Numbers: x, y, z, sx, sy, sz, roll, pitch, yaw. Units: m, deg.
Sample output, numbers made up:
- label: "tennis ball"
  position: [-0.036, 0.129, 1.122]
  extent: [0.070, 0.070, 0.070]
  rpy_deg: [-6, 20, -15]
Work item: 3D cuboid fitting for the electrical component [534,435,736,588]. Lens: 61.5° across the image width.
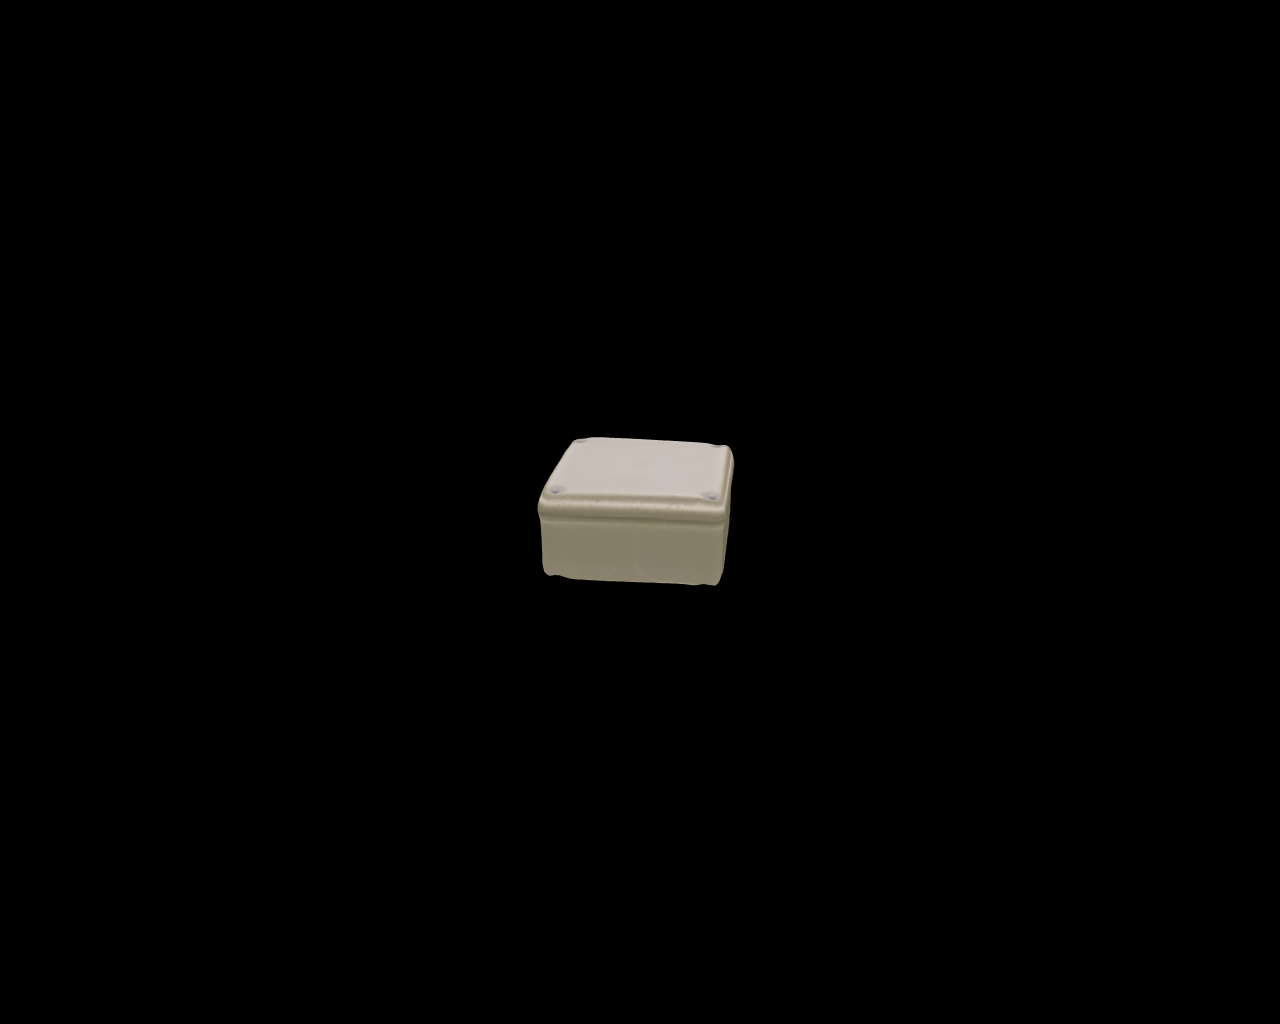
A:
- label: "electrical component"
  position: [0.001, -0.003, 0.650]
  extent: [0.109, 0.056, 0.109]
  rpy_deg: [3, 22, 7]
